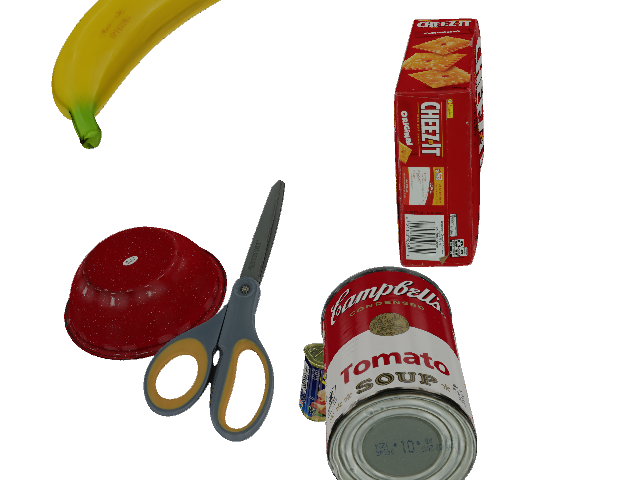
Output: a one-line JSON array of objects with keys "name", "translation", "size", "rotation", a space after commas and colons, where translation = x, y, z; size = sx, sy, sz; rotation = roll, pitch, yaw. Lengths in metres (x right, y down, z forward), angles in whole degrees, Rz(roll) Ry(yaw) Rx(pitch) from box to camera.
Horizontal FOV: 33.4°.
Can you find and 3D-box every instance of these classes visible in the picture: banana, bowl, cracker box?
[{"name": "banana", "translation": [-0.077, -0.120, 0.563], "size": [0.070, 0.197, 0.037], "rotation": [31, -27, 19]}, {"name": "bowl", "translation": [-0.173, 0.037, 1.013], "size": [0.162, 0.055, 0.162], "rotation": [-8, 41, 7]}, {"name": "cracker box", "translation": [0.113, -0.096, 0.979], "size": [0.072, 0.164, 0.213], "rotation": [1, 27, 10]}]

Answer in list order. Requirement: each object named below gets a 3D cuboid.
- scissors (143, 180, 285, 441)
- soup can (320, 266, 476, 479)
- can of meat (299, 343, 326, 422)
[{"name": "scissors", "translation": [-0.071, 0.044, 0.738], "size": [0.096, 0.201, 0.016], "rotation": [-4, -33, 3]}, {"name": "soup can", "translation": [0.034, 0.067, 0.507], "size": [0.068, 0.068, 0.102], "rotation": [0, 30, -1]}, {"name": "can of meat", "translation": [0.026, 0.180, 1.357], "size": [0.102, 0.084, 0.057], "rotation": [0, 24, -18]}]
